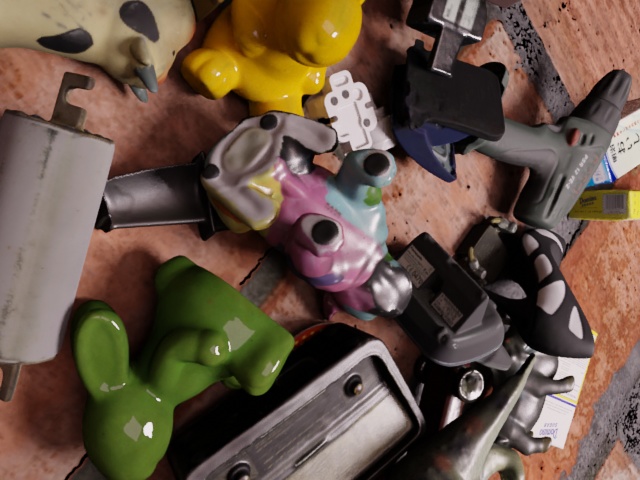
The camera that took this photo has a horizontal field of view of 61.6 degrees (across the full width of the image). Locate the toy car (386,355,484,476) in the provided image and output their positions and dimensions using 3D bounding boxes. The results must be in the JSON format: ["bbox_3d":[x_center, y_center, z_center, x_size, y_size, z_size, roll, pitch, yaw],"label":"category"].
[{"bbox_3d":[0.133,0.226,0.619,0.053,0.089,0.202,19,81,-27],"label":"toy car"}]

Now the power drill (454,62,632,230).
[{"bbox_3d":[0.272,-0.142,0.669,0.207,0.086,0.232,20,95,-27],"label":"power drill"}]

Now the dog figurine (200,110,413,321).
[{"bbox_3d":[-0.001,-0.002,0.509,0.108,0.192,0.219,-56,160,-20],"label":"dog figurine"}]

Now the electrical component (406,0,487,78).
[{"bbox_3d":[0.134,-0.230,0.562,0.075,0.048,0.119,10,98,-22],"label":"electrical component"}]

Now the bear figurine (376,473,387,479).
[{"bbox_3d":[0.054,0.355,0.558,0.120,0.132,0.195,-18,110,-2],"label":"bear figurine"}]

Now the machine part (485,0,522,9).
[{"bbox_3d":[0.167,-0.341,0.497,0.201,0.087,0.201,19,80,-21],"label":"machine part"}]

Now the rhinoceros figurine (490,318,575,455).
[{"bbox_3d":[0.256,0.177,0.692,0.112,0.073,0.190,19,78,4],"label":"rhinoceros figurine"}]

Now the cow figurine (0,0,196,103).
[{"bbox_3d":[-0.190,-0.172,0.402,0.195,0.086,0.127,-6,98,-28],"label":"cow figurine"}]

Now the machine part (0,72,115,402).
[{"bbox_3d":[-0.209,-0.002,0.390,0.079,0.079,0.243,13,95,-32],"label":"machine part"}]

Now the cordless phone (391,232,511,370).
[{"bbox_3d":[0.156,0.082,0.617,0.088,0.147,0.184,-46,140,11],"label":"cordless phone"}]

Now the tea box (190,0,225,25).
[{"bbox_3d":[-0.080,-0.288,0.473,0.098,0.068,0.169,47,68,-25],"label":"tea box"}]

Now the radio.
[{"bbox_3d":[-0.018,0.189,0.509,0.229,0.073,0.131,-32,109,-24],"label":"radio"}]

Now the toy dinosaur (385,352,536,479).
[{"bbox_3d":[0.109,0.283,0.493,0.192,0.131,0.405,18,61,-12],"label":"toy dinosaur"}]

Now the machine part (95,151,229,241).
[{"bbox_3d":[-0.131,-0.036,0.473,0.139,0.039,0.084,-6,101,-34],"label":"machine part"}]

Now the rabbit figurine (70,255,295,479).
[{"bbox_3d":[-0.128,0.107,0.434,0.159,0.121,0.170,45,67,-18],"label":"rabbit figurine"}]

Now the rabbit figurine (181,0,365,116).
[{"bbox_3d":[-0.016,-0.175,0.459,0.121,0.173,0.162,38,78,-24],"label":"rabbit figurine"}]

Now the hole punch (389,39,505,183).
[{"bbox_3d":[0.126,-0.137,0.589,0.116,0.092,0.142,18,57,-12],"label":"hole punch"}]

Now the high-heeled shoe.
[{"bbox_3d":[0.302,0.057,0.663,0.249,0.145,0.086,-26,130,-39],"label":"high-heeled shoe"}]

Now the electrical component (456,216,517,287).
[{"bbox_3d":[0.211,0.017,0.682,0.102,0.045,0.078,-44,112,-22],"label":"electrical component"}]
